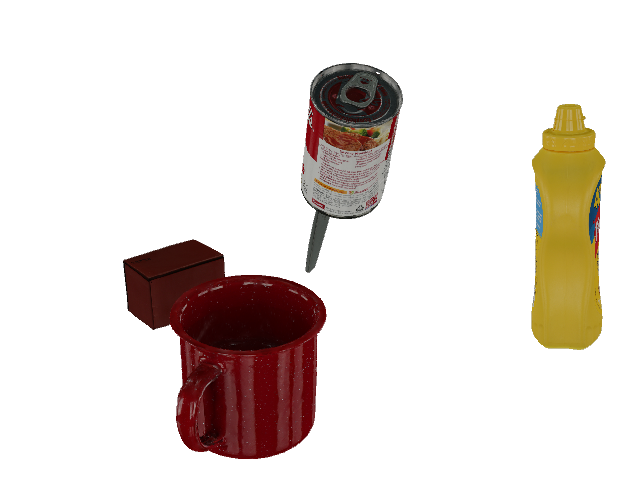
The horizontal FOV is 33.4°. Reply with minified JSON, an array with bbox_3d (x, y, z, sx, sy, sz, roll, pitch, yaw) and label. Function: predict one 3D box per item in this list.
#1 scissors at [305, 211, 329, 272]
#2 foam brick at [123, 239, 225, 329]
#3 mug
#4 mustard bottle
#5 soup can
[{"bbox_3d":[0.031,-0.068,1.068,0.096,0.202,0.016,-1,-11,2],"label":"scissors"},{"bbox_3d":[-0.132,0.038,0.969,0.078,0.051,0.053,-18,27,-32],"label":"foam brick"},{"bbox_3d":[-0.048,0.083,0.641,0.093,0.081,0.117,12,29,22],"label":"mug"},{"bbox_3d":[0.201,-0.015,0.868,0.058,0.192,0.096,1,18,16],"label":"mustard bottle"},{"bbox_3d":[0.022,-0.074,0.809,0.068,0.068,0.102,0,-40,-7],"label":"soup can"}]
